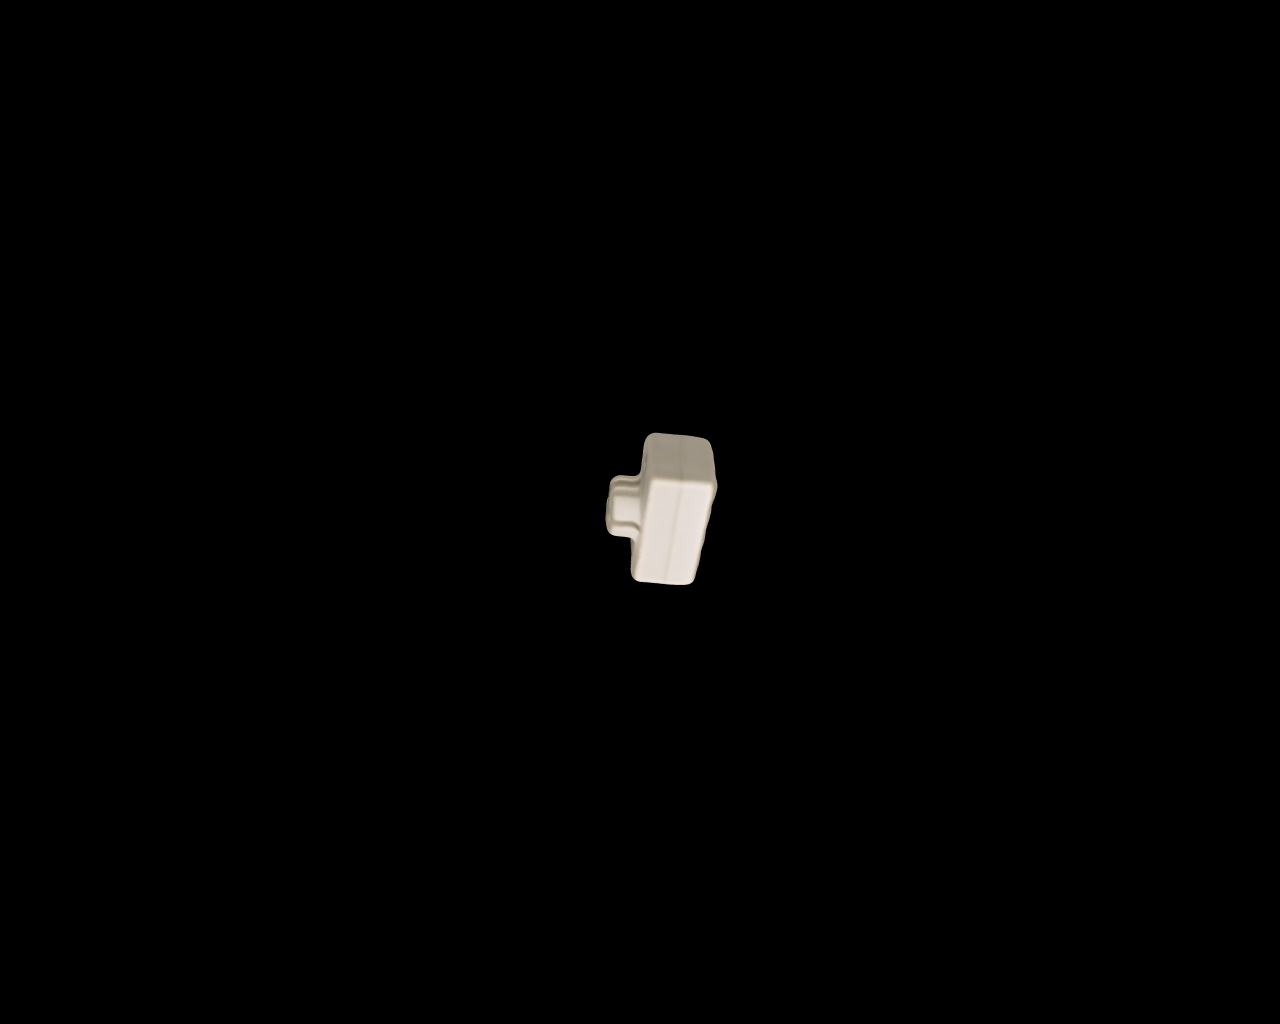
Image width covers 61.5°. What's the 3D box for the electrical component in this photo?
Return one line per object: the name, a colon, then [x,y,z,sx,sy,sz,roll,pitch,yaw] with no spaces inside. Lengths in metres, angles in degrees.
electrical component: [0.001,-0.003,0.650,0.076,0.083,0.047,5,40,-4]
